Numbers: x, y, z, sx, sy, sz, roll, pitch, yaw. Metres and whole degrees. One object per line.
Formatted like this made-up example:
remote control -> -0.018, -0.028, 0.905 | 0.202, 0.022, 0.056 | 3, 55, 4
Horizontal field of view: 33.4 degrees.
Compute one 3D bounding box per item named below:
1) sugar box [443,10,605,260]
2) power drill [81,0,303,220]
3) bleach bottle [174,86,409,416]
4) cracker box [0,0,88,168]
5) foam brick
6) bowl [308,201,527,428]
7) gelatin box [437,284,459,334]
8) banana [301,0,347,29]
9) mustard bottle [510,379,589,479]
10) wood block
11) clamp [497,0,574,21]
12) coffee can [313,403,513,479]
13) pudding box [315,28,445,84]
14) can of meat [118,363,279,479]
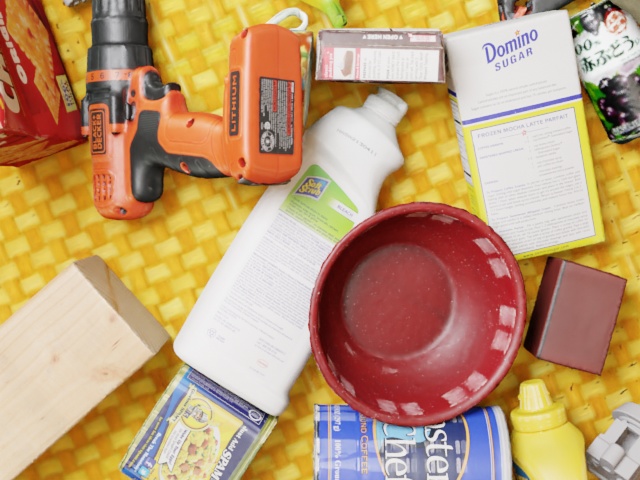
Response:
sugar box -> 0.151, -0.076, 0.800 | 0.093, 0.048, 0.176 | -12, 101, 0
power drill -> -0.097, -0.106, 0.759 | 0.188, 0.057, 0.184 | 1, 95, 42
bleach bottle -> -0.005, 0.001, 0.808 | 0.102, 0.068, 0.251 | 33, 89, -8
cracker box -> -0.236, -0.136, 0.724 | 0.072, 0.213, 0.164 | -20, 93, 1
foam brick -> 0.194, 0.056, 0.816 | 0.051, 0.053, 0.078 | 14, 94, -1
bowl -> 0.065, 0.050, 0.774 | 0.162, 0.055, 0.162 | -2, 98, -12
gelatin box -> 0.083, 0.029, 0.824 | 0.073, 0.030, 0.089 | -4, 94, -1
banana -> -0.067, -0.208, 0.798 | 0.198, 0.069, 0.037 | 15, 126, 6
mustard bottle -> 0.177, 0.199, 0.800 | 0.058, 0.096, 0.191 | -11, 93, 0
wood block -> -0.223, 0.113, 0.798 | 0.206, 0.091, 0.090 | -42, 92, 2
clamp -> 0.182, -0.261, 0.806 | 0.164, 0.036, 0.210 | 32, 95, -2
coffee can -> 0.065, 0.174, 0.796 | 0.140, 0.103, 0.103 | 1, 93, 0
pudding box -> 0.041, -0.132, 0.776 | 0.090, 0.113, 0.039 | 0, 97, 0
can of meat -> -0.094, 0.156, 0.818 | 0.084, 0.057, 0.102 | 33, 92, 0
